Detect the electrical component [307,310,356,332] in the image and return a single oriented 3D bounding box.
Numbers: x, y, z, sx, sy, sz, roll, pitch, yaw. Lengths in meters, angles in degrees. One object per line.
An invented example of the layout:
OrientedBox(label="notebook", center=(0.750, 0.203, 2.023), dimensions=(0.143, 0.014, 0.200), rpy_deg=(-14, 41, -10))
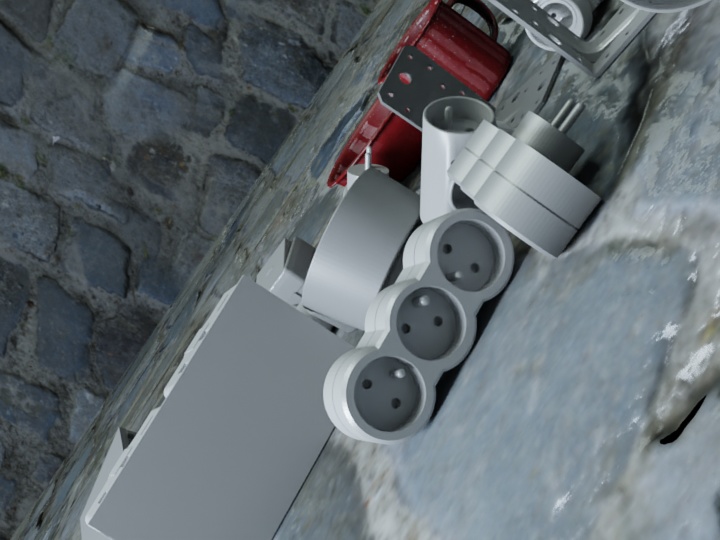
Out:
OrientedBox(label="electrical component", center=(0.000, 0.000, 0.845), dimensions=(0.099, 0.064, 0.099), rpy_deg=(-56, 21, 35))

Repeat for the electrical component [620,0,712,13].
OrientedBox(label="electrical component", center=(0.158, -0.183, 0.557), dimensions=(0.099, 0.099, 0.064), rpy_deg=(-51, 18, 23))

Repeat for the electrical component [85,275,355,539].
OrientedBox(label="electrical component", center=(-0.088, 0.113, 0.722), dimensions=(0.186, 0.105, 0.060), rpy_deg=(-60, 11, -19))

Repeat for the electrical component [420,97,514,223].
OrientedBox(label="electrical component", center=(0.075, -0.070, 0.678), dimensions=(0.079, 0.044, 0.077), rpy_deg=(-23, -45, -24))

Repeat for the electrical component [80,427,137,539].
OrientedBox(label="electrical component", center=(-0.165, 0.198, 0.821), dimensions=(0.089, 0.062, 0.150), rpy_deg=(-65, 23, 10))

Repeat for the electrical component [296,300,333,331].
OrientedBox(label="electrical component", center=(-0.042, 0.046, 0.895), dimensions=(0.040, 0.040, 0.046), rpy_deg=(-42, 13, 52))

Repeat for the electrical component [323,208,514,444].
OrientedBox(label="electrical component", center=(0.027, 0.032, 0.599), dimensions=(0.138, 0.052, 0.074), rpy_deg=(-58, 11, -14))

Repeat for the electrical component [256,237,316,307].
OrientedBox(label="electrical component", center=(-0.064, 0.019, 1.006), dimensions=(0.061, 0.061, 0.096), rpy_deg=(-52, 12, 21))

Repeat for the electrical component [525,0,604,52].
OrientedBox(label="electrical component", center=(0.142, -0.184, 0.754), dimensions=(0.066, 0.048, 0.055), rpy_deg=(-46, 7, 41))

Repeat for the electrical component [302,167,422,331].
OrientedBox(label="electrical component", center=(0.012, -0.009, 0.736), dimensions=(0.108, 0.060, 0.108), rpy_deg=(-61, -10, -18))

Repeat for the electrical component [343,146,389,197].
OrientedBox(label="electrical component", center=(0.007, -0.069, 0.951), dimensions=(0.077, 0.043, 0.079), rpy_deg=(-81, -7, -65))

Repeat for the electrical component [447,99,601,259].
OrientedBox(label="electrical component", center=(0.095, -0.060, 0.574), dimensions=(0.073, 0.052, 0.138), rpy_deg=(-54, 12, 9))
